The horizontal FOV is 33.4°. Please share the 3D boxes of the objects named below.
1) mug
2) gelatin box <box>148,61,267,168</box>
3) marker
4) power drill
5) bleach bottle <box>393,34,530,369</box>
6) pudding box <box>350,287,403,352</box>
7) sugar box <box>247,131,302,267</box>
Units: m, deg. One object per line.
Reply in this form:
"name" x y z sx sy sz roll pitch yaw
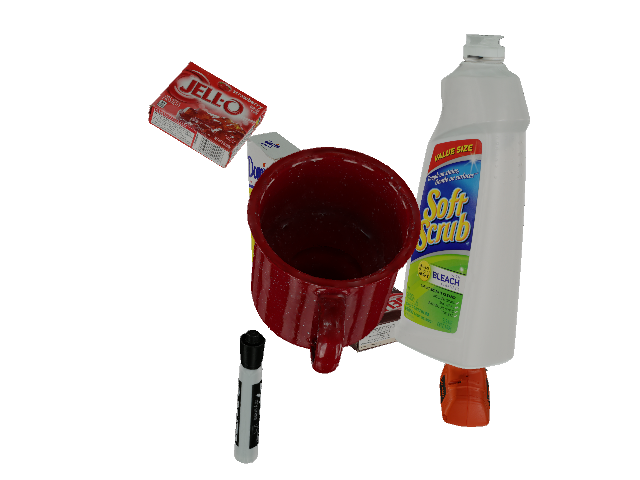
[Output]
"mug" 0.004 0.019 0.591 0.093 0.117 0.081 1 -35 -6
"gelatin box" -0.107 -0.121 1.013 0.089 0.073 0.030 32 -38 3
"marker" -0.054 0.118 0.807 0.020 0.121 0.020 4 32 -3
"power drill" 0.167 0.107 1.167 0.057 0.188 0.184 6 25 5
"bleach bottle" 0.113 -0.033 0.832 0.067 0.251 0.103 -7 16 -35
"pudding box" 0.072 0.101 1.386 0.113 0.039 0.090 -14 24 -26
"sugar box" -0.051 -0.030 1.259 0.048 0.176 0.093 -13 26 -21
